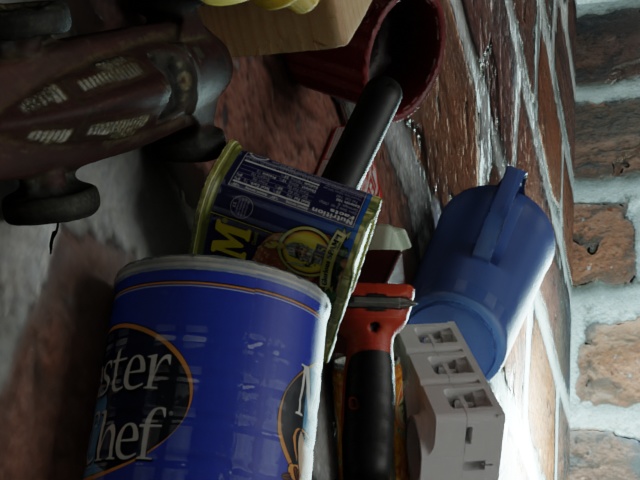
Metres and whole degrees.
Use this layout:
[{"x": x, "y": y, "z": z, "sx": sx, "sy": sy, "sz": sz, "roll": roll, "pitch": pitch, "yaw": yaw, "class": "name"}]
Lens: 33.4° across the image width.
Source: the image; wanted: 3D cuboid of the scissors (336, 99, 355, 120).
[{"x": 0.019, "y": -0.140, "z": 0.855, "sx": 0.201, "sy": 0.016, "sz": 0.096, "roll": 55, "pitch": 38, "yaw": -59, "class": "scissors"}]

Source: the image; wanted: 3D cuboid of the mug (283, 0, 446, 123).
[{"x": 0.023, "y": -0.142, "z": 0.731, "sx": 0.093, "sy": 0.082, "sz": 0.117, "roll": -59, "pitch": 145, "yaw": -12, "class": "mug"}]

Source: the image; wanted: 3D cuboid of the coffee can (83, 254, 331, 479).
[{"x": -0.052, "y": 0.089, "z": 0.479, "sx": 0.102, "sy": 0.103, "sz": 0.140, "roll": 51, "pitch": 41, "yaw": -61, "class": "coffee can"}]

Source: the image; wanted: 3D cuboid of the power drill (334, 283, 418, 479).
[{"x": 0.029, "y": 0.125, "z": 0.727, "sx": 0.184, "sy": 0.057, "sz": 0.187, "roll": 135, "pitch": -45, "yaw": -81, "class": "power drill"}]

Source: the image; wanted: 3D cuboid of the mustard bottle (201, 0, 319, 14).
[{"x": -0.057, "y": -0.164, "z": 0.488, "sx": 0.191, "sy": 0.058, "sz": 0.096, "roll": 37, "pitch": 46, "yaw": -48, "class": "mustard bottle"}]

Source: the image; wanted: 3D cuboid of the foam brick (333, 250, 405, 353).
[{"x": 0.034, "y": 0.047, "z": 0.827, "sx": 0.078, "sy": 0.051, "sz": 0.053, "roll": -57, "pitch": 142, "yaw": -60, "class": "foam brick"}]

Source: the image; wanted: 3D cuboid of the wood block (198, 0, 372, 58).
[{"x": -0.037, "y": -0.212, "z": 0.575, "sx": 0.090, "sy": 0.091, "sz": 0.206, "roll": -66, "pitch": 149, "yaw": -52, "class": "wood block"}]

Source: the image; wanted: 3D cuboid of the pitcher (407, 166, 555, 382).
[{"x": 0.160, "y": 0.038, "z": 1.088, "sx": 0.149, "sy": 0.145, "sz": 0.242, "roll": 60, "pitch": 29, "yaw": -13, "class": "pitcher"}]

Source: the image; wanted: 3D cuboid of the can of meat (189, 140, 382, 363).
[{"x": -0.021, "y": 0.009, "z": 0.557, "sx": 0.057, "sy": 0.084, "sz": 0.102, "roll": -66, "pitch": 173, "yaw": -50, "class": "can of meat"}]

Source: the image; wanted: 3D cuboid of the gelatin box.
[{"x": 0.023, "y": -0.037, "z": 0.836, "sx": 0.089, "sy": 0.030, "sz": 0.073, "roll": -69, "pitch": 151, "yaw": -49, "class": "gelatin box"}]

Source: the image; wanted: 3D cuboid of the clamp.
[{"x": -0.004, "y": 0.001, "z": 0.668, "sx": 0.209, "sy": 0.036, "sz": 0.165, "roll": -59, "pitch": 171, "yaw": -49, "class": "clamp"}]
